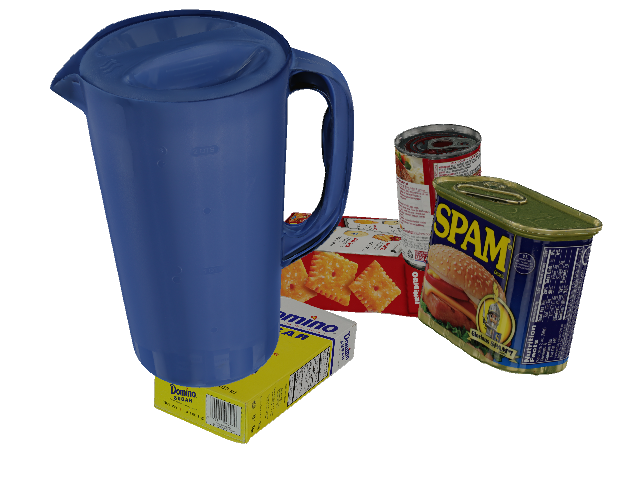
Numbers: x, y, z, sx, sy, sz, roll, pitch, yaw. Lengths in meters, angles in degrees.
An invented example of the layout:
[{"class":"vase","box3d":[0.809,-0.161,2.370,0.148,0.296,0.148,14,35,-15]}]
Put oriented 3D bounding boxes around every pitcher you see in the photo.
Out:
[{"class":"pitcher","box3d":[-0.073,-0.022,0.719,0.149,0.243,0.144,26,43,33]}]

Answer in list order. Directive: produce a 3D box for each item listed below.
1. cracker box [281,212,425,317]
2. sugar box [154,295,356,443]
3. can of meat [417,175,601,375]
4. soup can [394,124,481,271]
[{"class":"cracker box","box3d":[0.054,0.026,1.134,0.214,0.072,0.164,5,15,11]},{"class":"sugar box","box3d":[-0.051,0.104,0.913,0.093,0.048,0.175,18,29,26]},{"class":"can of meat","box3d":[0.100,0.017,0.592,0.057,0.084,0.102,-3,20,-28]},{"class":"soup can","box3d":[0.096,-0.034,0.851,0.068,0.102,0.068,-5,25,2]}]
